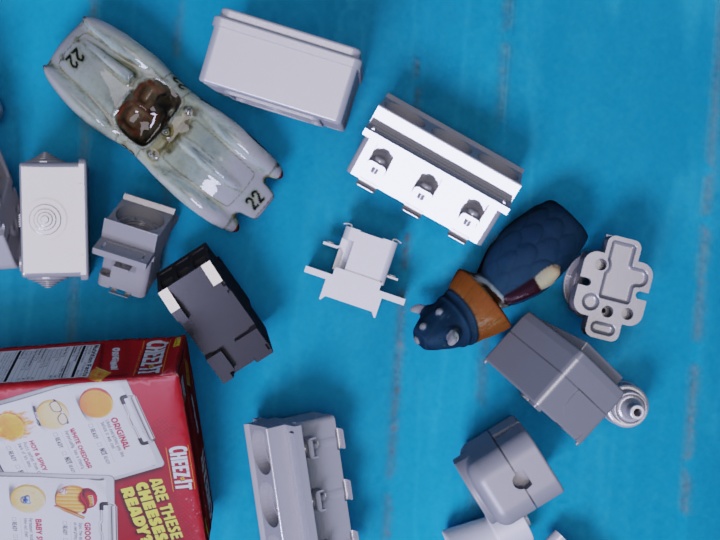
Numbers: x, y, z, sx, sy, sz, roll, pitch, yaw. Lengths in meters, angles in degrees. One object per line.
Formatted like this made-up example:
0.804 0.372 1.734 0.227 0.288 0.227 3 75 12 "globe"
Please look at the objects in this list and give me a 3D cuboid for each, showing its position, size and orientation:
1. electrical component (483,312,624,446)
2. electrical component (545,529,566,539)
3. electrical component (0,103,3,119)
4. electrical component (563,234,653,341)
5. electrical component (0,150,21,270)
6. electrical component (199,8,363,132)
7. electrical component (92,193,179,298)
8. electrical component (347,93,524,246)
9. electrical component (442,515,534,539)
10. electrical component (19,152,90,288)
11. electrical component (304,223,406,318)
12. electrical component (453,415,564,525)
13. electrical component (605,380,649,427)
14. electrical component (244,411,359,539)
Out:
0.146 0.076 0.821 0.061 0.096 0.062 -48 121 1 "electrical component"
0.158 0.248 0.847 0.055 0.048 0.066 -44 91 -7 "electrical component"
-0.312 -0.128 0.809 0.054 0.095 0.059 -31 92 2 "electrical component"
0.190 0.013 0.834 0.058 0.057 0.078 14 91 -1 "electrical component"
-0.295 -0.045 0.813 0.059 0.095 0.053 -4 47 0 "electrical component"
-0.056 -0.146 0.803 0.109 0.108 0.056 17 94 -1 "electrical component"
-0.173 -0.017 0.825 0.042 0.081 0.063 17 120 1 "electrical component"
0.057 -0.075 0.826 0.121 0.078 0.063 29 113 -1 "electrical component"
0.103 0.210 0.848 0.065 0.044 0.044 -27 92 -4 "electrical component"
-0.230 -0.037 0.812 0.048 0.100 0.099 -1 92 -13 "electrical component"
0.000 0.000 0.840 0.081 0.042 0.063 19 90 -1 "electrical component"
0.110 0.153 0.818 0.059 0.095 0.053 -32 91 1 "electrical component"
0.207 0.106 0.834 0.035 0.061 0.035 0 92 0 "electrical component"
-0.044 0.174 0.831 0.063 0.079 0.121 -9 92 -29 "electrical component"
